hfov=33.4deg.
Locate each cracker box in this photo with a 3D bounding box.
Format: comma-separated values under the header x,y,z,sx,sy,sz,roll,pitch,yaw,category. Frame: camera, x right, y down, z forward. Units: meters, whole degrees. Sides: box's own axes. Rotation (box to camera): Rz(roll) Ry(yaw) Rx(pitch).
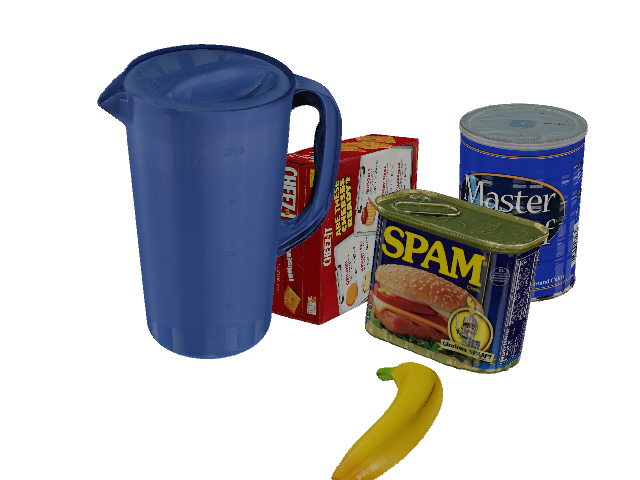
x,y,z,sx,sy,sz,roll,pitch,yaw,category
0.028,-0.020,1.132,0.072,0.164,0.213,9,16,29,cracker box

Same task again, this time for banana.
x,y,z,sx,sy,sz,roll,pitch,yaw,category
0.063,0.143,0.865,0.070,0.037,0.197,-31,7,21,banana

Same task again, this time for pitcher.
x,y,z,sx,sy,sz,roll,pitch,yaw,category
-0.080,-0.028,0.870,0.149,0.243,0.144,21,36,27,pitcher

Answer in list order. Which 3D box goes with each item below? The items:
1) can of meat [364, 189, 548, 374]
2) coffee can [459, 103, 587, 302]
x,y,z,sx,sy,sz,roll,pitch,yaw,category
0.077,0.024,0.636,0.102,0.084,0.057,19,23,33,can of meat
0.167,-0.033,0.895,0.103,0.140,0.103,-2,24,1,coffee can
